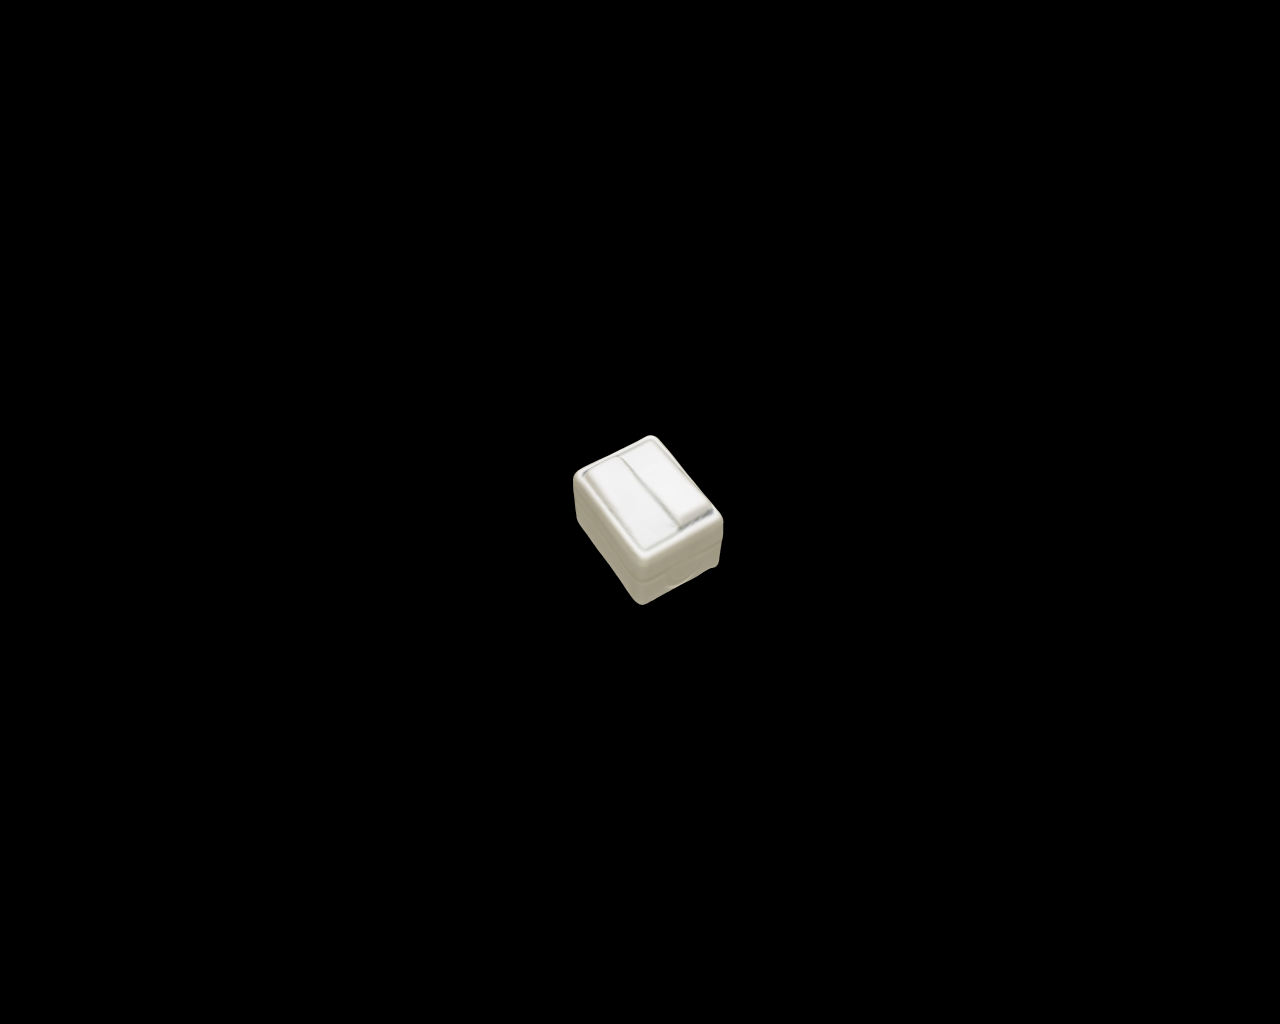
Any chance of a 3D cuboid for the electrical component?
[{"bbox_3d":[0.001,-0.003,0.650,0.062,0.096,0.061,-27,-32,-18],"label":"electrical component"}]
